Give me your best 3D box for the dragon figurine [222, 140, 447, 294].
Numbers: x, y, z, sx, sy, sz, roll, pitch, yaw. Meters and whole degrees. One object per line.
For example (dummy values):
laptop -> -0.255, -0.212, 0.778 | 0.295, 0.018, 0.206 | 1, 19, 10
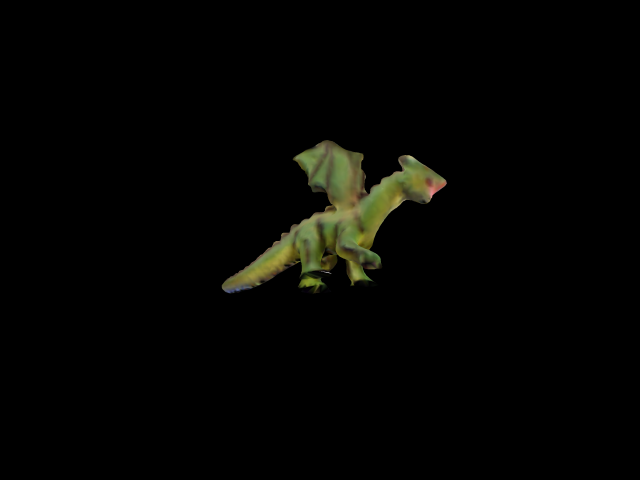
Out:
dragon figurine -> 0.003, -0.043, 0.850 | 0.409, 0.246, 0.121 | -7, -18, 25
